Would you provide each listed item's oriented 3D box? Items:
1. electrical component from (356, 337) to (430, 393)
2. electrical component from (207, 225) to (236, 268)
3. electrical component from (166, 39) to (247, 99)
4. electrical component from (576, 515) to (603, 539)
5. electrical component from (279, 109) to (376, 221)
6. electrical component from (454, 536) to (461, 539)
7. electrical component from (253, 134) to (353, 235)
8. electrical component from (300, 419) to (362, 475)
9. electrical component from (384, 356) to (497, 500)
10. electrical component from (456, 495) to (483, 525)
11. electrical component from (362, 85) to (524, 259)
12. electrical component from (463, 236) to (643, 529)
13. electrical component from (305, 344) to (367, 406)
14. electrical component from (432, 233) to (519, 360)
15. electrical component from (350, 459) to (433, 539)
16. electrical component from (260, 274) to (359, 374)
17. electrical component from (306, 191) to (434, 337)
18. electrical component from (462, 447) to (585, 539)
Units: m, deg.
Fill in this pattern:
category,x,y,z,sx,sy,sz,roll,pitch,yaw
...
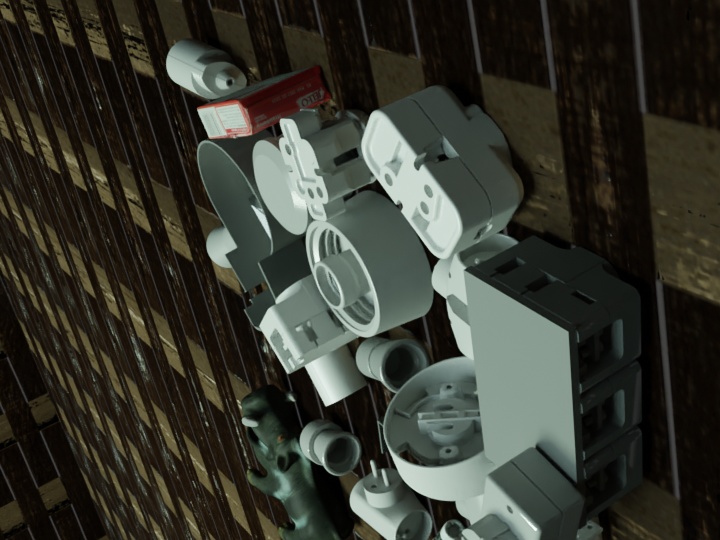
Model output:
category,x,y,z,sx,sy,sz,roll,pitch,yaw
electrical component,0.024,0.075,0.880,0.065,0.044,0.044,8,121,67
electrical component,-0.121,-0.030,1.060,0.044,0.044,0.065,63,151,0
electrical component,-0.132,-0.172,0.936,0.081,0.043,0.043,32,142,49
electrical component,0.128,0.157,0.734,0.078,0.058,0.057,29,142,51
electrical component,-0.018,-0.083,0.783,0.058,0.057,0.078,15,128,59
electrical component,0.106,0.285,0.895,0.121,0.079,0.063,50,131,27
electrical component,-0.047,-0.073,0.859,0.080,0.051,0.080,45,150,35
electrical component,-0.030,0.177,1.082,0.055,0.045,0.045,17,129,59
electrical component,0.067,0.112,0.768,0.099,0.099,0.064,39,153,42
electrical component,0.101,0.180,0.826,0.079,0.044,0.077,17,129,58
electrical component,0.053,-0.063,0.660,0.095,0.059,0.053,55,154,18
electrical component,0.121,0.065,0.650,0.089,0.062,0.150,34,143,47
electrical component,-0.031,0.079,0.987,0.081,0.043,0.043,62,156,3
electrical component,0.074,0.010,0.711,0.079,0.043,0.077,41,148,41
electrical component,0.025,0.213,1.008,0.077,0.044,0.079,27,137,52
electrical component,-0.032,0.036,0.892,0.055,0.089,0.050,58,155,12
electrical component,0.000,0.000,0.827,0.108,0.060,0.108,45,150,35
electrical component,0.087,0.162,0.644,0.047,0.076,0.083,44,149,36
